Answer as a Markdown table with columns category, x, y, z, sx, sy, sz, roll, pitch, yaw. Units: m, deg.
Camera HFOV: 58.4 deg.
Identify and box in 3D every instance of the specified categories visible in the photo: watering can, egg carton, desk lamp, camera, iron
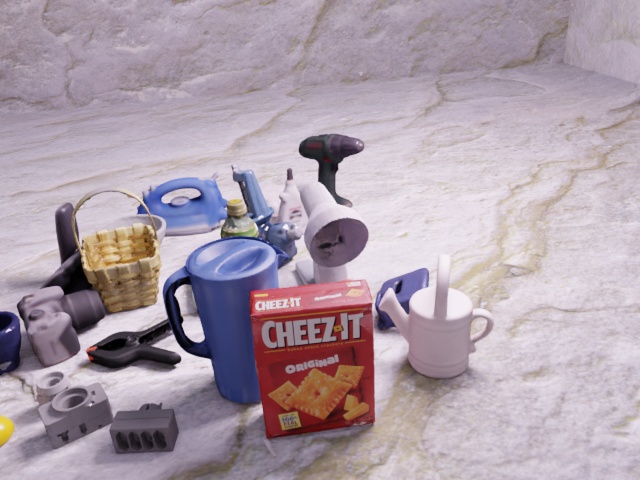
| category | x | y | z | sx | sy | sz | roll | pitch | yaw |
| --- | --- | --- | --- | --- | --- | --- | --- | --- | --- |
| watering can | 0.184 | 0.116 | 0.915 | 0.173 | 0.194 | 0.100 | -6 | 27 | -5 |
| egg carton | -0.120 | -0.096 | 1.513 | 0.107 | 0.069 | 0.150 | 8 | 29 | 21 |
| desk lamp | 0.010 | 0.004 | 1.137 | 0.118 | 0.214 | 0.202 | -12 | 28 | -16 |
| camera | -0.469 | 0.138 | 1.052 | 0.137 | 0.101 | 0.142 | -20 | 31 | -29 |
| iron | -0.363 | -0.095 | 1.460 | 0.258 | 0.141 | 0.118 | -8 | 27 | -8 |

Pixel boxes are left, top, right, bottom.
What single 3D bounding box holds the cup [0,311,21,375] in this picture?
| category | x | y | z | sx | sy | sz | roll | pitch | yaw |
| --- | --- | --- | --- | --- | --- | --- | --- | --- | --- |
| cup | -0.551 | 0.189 | 0.966 | 0.091 | 0.095 | 0.117 | -3 | 27 | 1 |

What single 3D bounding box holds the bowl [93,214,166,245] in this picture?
| category | x | y | z | sx | sy | sz | roll | pitch | yaw |
| --- | --- | --- | --- | --- | --- | --- | --- | --- | --- |
| bowl | -0.440 | 0.004 | 1.345 | 0.167 | 0.075 | 0.167 | -3 | 27 | 2 |

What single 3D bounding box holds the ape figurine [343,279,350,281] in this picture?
| category | x | y | z | sx | sy | sz | roll | pitch | yaw |
| --- | --- | --- | --- | --- | --- | --- | --- | --- | --- |
| ape figurine | 0.053 | 0.112 | 1.052 | 0.078 | 0.092 | 0.075 | -25 | 34 | -36 |

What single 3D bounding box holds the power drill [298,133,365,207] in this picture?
| category | x | y | z | sx | sy | sz | roll | pitch | yaw |
| --- | --- | --- | --- | --- | --- | --- | --- | --- | --- |
| power drill | 0.035 | -0.185 | 1.518 | 0.076 | 0.209 | 0.228 | -25 | 34 | -36 |

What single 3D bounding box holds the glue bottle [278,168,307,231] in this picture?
| category | x | y | z | sx | sy | sz | roll | pitch | yaw |
| --- | --- | --- | --- | --- | --- | --- | --- | --- | --- |
| glue bottle | -0.069 | -0.091 | 1.381 | 0.078 | 0.173 | 0.037 | -20 | 31 | -30 |

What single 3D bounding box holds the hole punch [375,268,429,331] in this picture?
| category | x | y | z | sx | sy | sz | roll | pitch | yaw |
| --- | --- | --- | --- | --- | --- | --- | --- | --- | --- |
| hole punch | 0.153 | 0.106 | 1.054 | 0.101 | 0.091 | 0.109 | 2 | 27 | 11 |

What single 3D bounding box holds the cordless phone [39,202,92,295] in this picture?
| category | x | y | z | sx | sy | sz | roll | pitch | yaw |
| --- | --- | --- | --- | --- | --- | --- | --- | --- | --- |
| cordless phone | -0.538 | 0.026 | 1.190 | 0.094 | 0.185 | 0.147 | -1 | 27 | 4 |

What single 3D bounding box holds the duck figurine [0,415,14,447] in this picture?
| category | x | y | z | sx | sy | sz | roll | pitch | yaw |
| --- | --- | --- | --- | --- | --- | --- | --- | --- | --- |
| duck figurine | -0.510 | 0.259 | 0.833 | 0.104 | 0.086 | 0.077 | -2 | 27 | 2 |

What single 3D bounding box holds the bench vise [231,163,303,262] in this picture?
| category | x | y | z | sx | sy | sz | roll | pitch | yaw |
| --- | --- | --- | --- | --- | --- | --- | --- | --- | --- |
| bench vise | -0.127 | -0.062 | 1.278 | 0.207 | 0.220 | 0.121 | 5 | 28 | 16 |
